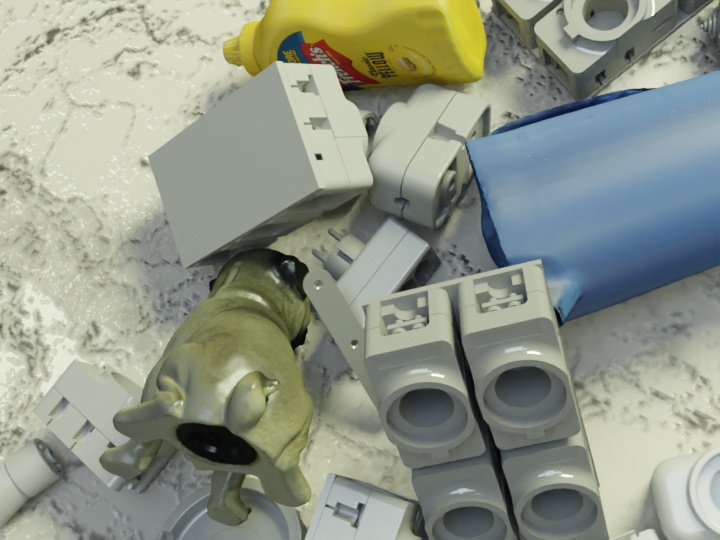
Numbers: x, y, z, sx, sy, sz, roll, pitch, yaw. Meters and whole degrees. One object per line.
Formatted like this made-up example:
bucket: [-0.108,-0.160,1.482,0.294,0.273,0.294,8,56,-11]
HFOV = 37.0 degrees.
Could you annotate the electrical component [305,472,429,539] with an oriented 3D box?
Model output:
electrical component: [-0.010,0.228,0.668,0.060,0.105,0.186,17,81,18]

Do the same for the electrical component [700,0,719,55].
electrical component: [0.279,-0.169,0.720,0.096,0.061,0.061,1,76,15]

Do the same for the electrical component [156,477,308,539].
electrical component: [-0.078,0.199,0.712,0.108,0.060,0.108,-12,51,15]

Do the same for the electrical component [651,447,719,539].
electrical component: [0.229,0.136,0.655,0.095,0.059,0.053,-13,73,11]

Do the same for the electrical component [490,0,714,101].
electrical component: [0.193,-0.221,0.756,0.186,0.060,0.105,-39,70,2]

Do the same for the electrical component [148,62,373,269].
electrical component: [-0.069,-0.070,0.746,0.150,0.062,0.089,-27,79,41]

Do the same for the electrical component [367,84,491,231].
electrical component: [0.045,-0.081,0.749,0.059,0.053,0.095,22,58,19]

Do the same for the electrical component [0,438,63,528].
electrical component: [-0.251,0.153,0.786,0.065,0.044,0.044,-36,70,-2]

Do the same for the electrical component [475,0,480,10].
electrical component: [0.074,-0.209,0.793,0.062,0.043,0.043,-42,70,0]

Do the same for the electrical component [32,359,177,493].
electrical component: [-0.178,0.109,0.772,0.089,0.050,0.055,38,88,20]

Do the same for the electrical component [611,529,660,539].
electrical component: [0.175,0.195,0.647,0.042,0.081,0.063,-25,42,6]

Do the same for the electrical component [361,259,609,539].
electrical component: [0.078,0.096,0.639,0.105,0.186,0.060,-14,34,11]

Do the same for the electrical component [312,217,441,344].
electrical component: [0.000,0.000,0.756,0.076,0.047,0.083,37,87,20]

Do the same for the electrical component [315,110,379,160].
electrical component: [-0.018,-0.092,0.782,0.047,0.055,0.055,15,80,21]
